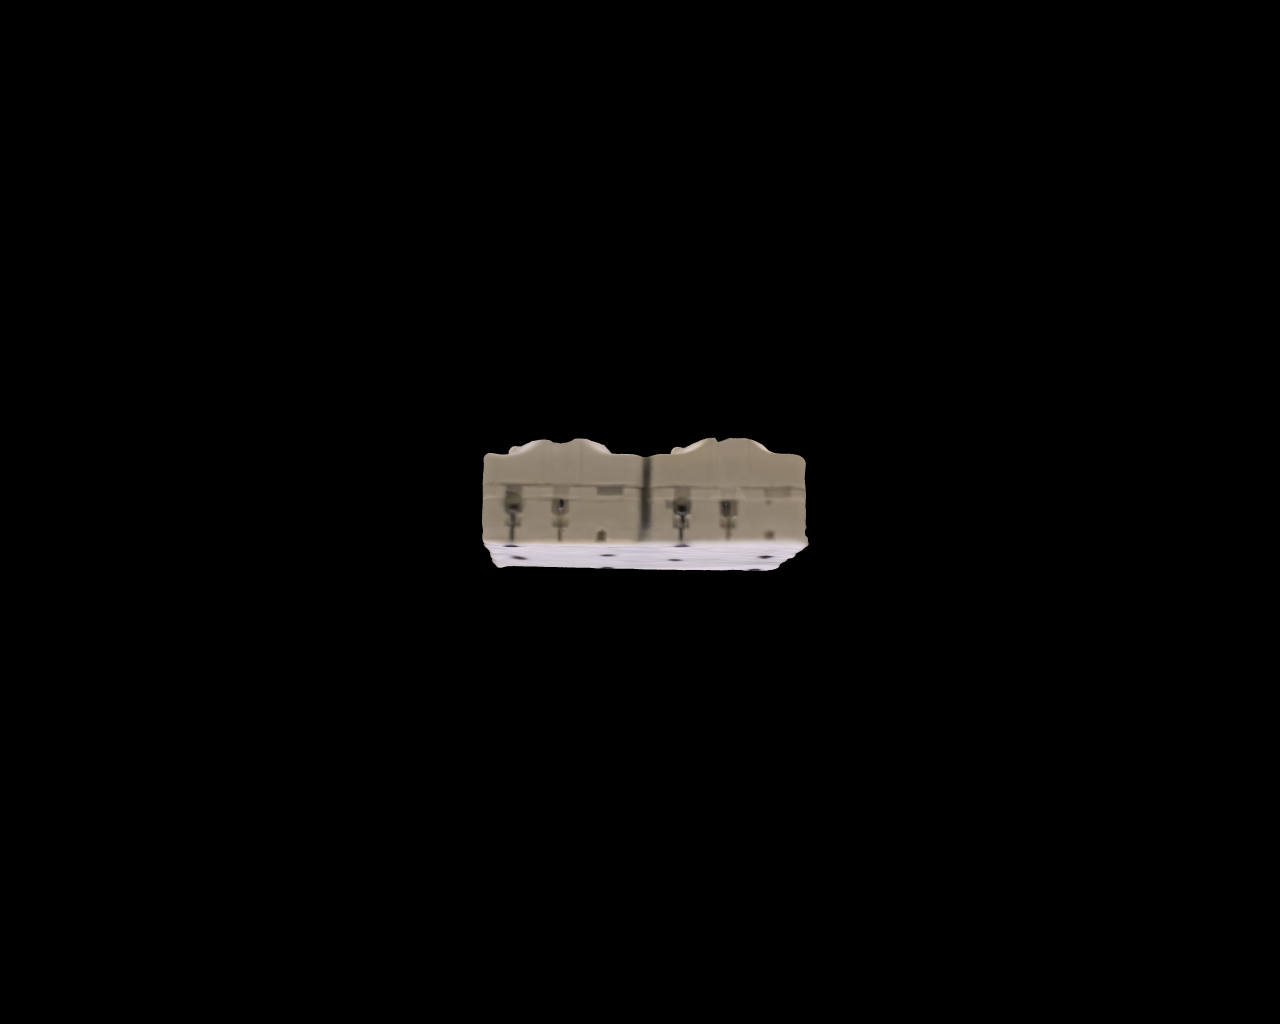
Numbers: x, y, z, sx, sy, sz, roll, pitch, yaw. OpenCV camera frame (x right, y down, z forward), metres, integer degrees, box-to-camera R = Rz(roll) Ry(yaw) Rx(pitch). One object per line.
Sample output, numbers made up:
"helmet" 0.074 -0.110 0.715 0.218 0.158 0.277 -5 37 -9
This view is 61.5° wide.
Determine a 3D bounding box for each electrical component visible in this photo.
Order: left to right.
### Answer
"electrical component" 0.001 -0.003 0.650 0.186 0.060 0.105 0 -11 -2
